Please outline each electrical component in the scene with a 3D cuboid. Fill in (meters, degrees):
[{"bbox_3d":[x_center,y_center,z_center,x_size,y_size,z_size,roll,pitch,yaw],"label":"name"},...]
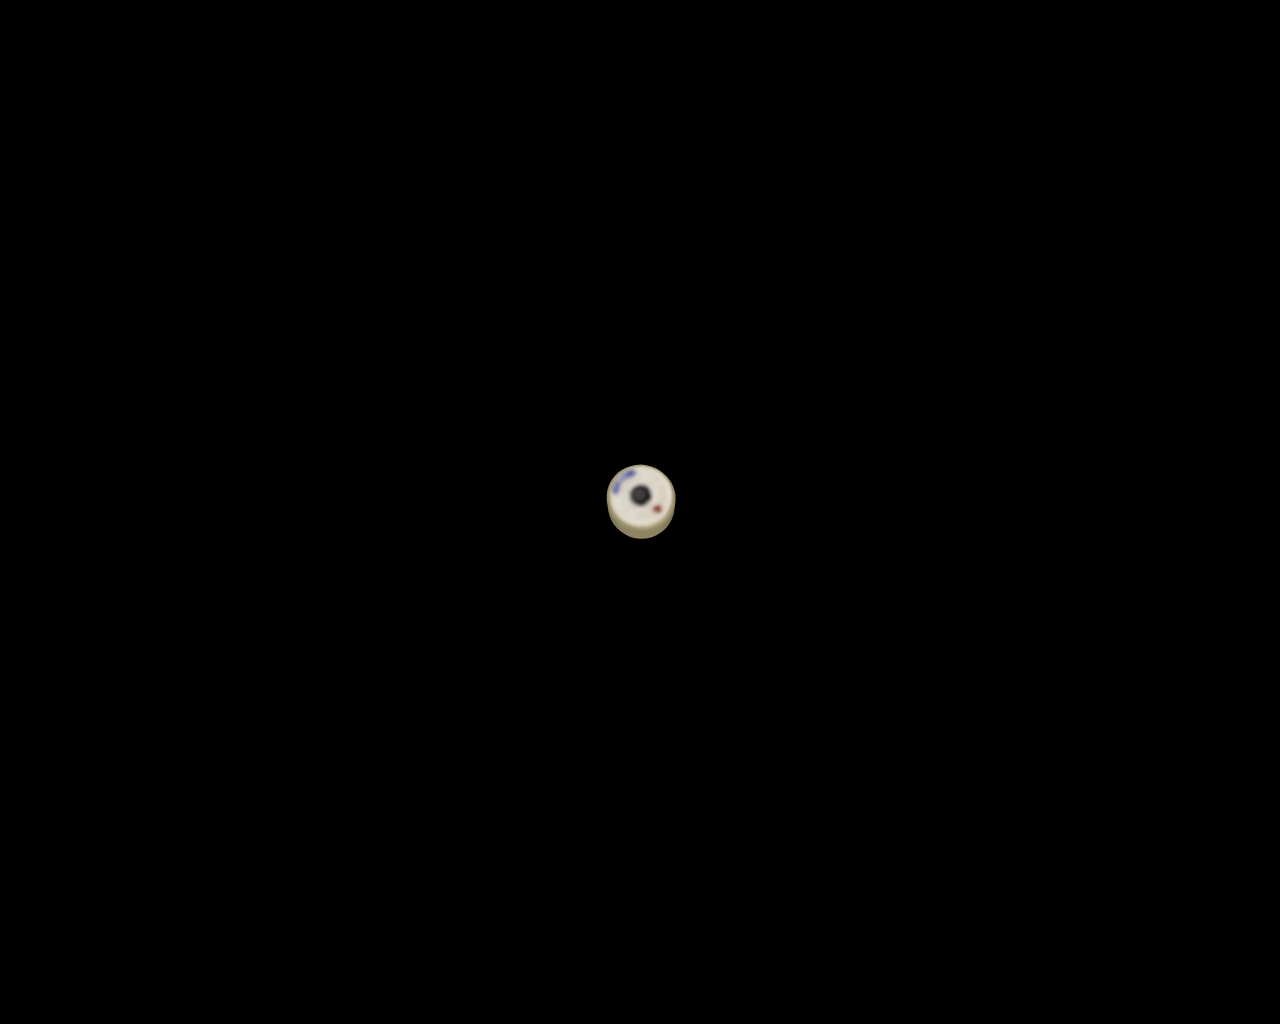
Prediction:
[{"bbox_3d":[0.001,-0.003,0.650,0.040,0.040,0.078,0,-11,0],"label":"electrical component"}]
